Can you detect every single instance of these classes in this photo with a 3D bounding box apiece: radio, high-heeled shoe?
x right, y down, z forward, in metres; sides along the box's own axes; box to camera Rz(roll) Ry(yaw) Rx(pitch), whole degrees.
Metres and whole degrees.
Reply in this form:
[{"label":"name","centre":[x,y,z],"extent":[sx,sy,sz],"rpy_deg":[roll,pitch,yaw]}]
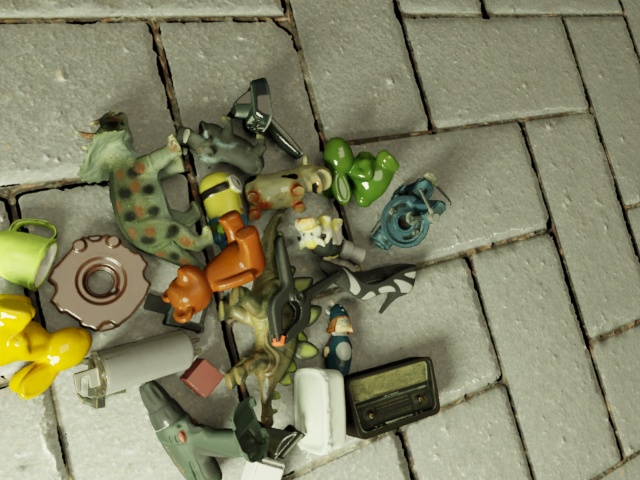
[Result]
[{"label":"radio","centre":[0.149,0.342,1.178],"extent":[0.229,0.073,0.131],"rpy_deg":[-8,82,-26]},{"label":"high-heeled shoe","centre":[0.117,0.067,1.205],"extent":[0.248,0.086,0.145],"rpy_deg":[37,84,-33]}]

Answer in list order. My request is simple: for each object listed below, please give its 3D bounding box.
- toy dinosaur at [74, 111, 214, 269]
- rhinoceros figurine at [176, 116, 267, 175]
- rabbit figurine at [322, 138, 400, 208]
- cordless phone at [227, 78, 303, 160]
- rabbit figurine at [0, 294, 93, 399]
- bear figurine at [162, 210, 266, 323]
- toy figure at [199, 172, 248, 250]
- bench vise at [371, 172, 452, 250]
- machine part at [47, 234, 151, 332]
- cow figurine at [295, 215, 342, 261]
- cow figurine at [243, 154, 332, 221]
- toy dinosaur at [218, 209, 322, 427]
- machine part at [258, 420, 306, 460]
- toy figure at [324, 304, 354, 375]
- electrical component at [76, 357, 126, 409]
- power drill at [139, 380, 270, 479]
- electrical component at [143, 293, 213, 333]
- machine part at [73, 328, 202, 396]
[{"label":"toy dinosaur","centre":[-0.327,-0.063,1.023],"extent":[0.192,0.131,0.404],"rpy_deg":[-20,97,-12]},{"label":"rhinoceros figurine","centre":[-0.205,-0.193,1.123],"extent":[0.190,0.073,0.112],"rpy_deg":[20,67,-10]},{"label":"rabbit figurine","centre":[0.065,-0.159,1.227],"extent":[0.170,0.121,0.159],"rpy_deg":[31,89,-32]},{"label":"cordless phone","centre":[-0.100,-0.243,1.147],"extent":[0.184,0.147,0.089],"rpy_deg":[43,76,-12]},{"label":"rabbit figurine","centre":[-0.475,0.180,0.899],"extent":[0.173,0.122,0.162],"rpy_deg":[20,73,-38]},{"label":"bear figurine","centre":[-0.202,0.050,0.980],"extent":[0.196,0.120,0.131],"rpy_deg":[-25,124,-17]},{"label":"toy figure","centre":[-0.195,-0.052,1.098],"extent":[0.089,0.082,0.180],"rpy_deg":[-4,83,-28]},{"label":"bench vise","centre":[0.222,-0.067,1.221],"extent":[0.223,0.241,0.128],"rpy_deg":[-39,101,-11]},{"label":"machine part","centre":[-0.402,0.078,0.985],"extent":[0.179,0.056,0.179],"rpy_deg":[5,78,-25]},{"label":"cow figurine","centre":[-0.005,-0.003,1.144],"extent":[0.167,0.068,0.098],"rpy_deg":[4,82,-66]},{"label":"cow figurine","centre":[-0.068,-0.117,1.156],"extent":[0.195,0.085,0.127],"rpy_deg":[-12,42,-8]},{"label":"toy dinosaur","centre":[-0.101,0.144,1.093],"extent":[0.198,0.105,0.471],"rpy_deg":[4,77,-32]},{"label":"machine part","centre":[-0.090,0.376,1.022],"extent":[0.084,0.039,0.138],"rpy_deg":[-41,133,3]},{"label":"toy figure","centre":[0.044,0.214,1.167],"extent":[0.064,0.058,0.154],"rpy_deg":[21,66,-50]},{"label":"electrical component","centre":[-0.392,0.248,0.962],"extent":[0.078,0.045,0.102],"rpy_deg":[1,80,-54]},{"label":"power drill","centre":[-0.205,0.334,0.950],"extent":[0.231,0.207,0.086],"rpy_deg":[68,22,-7]},{"label":"electrical component","centre":[-0.275,0.131,1.039],"extent":[0.119,0.048,0.075],"rpy_deg":[24,69,-21]},{"label":"machine part","centre":[-0.316,0.214,0.957],"extent":[0.243,0.079,0.079],"rpy_deg":[-8,82,-46]}]
